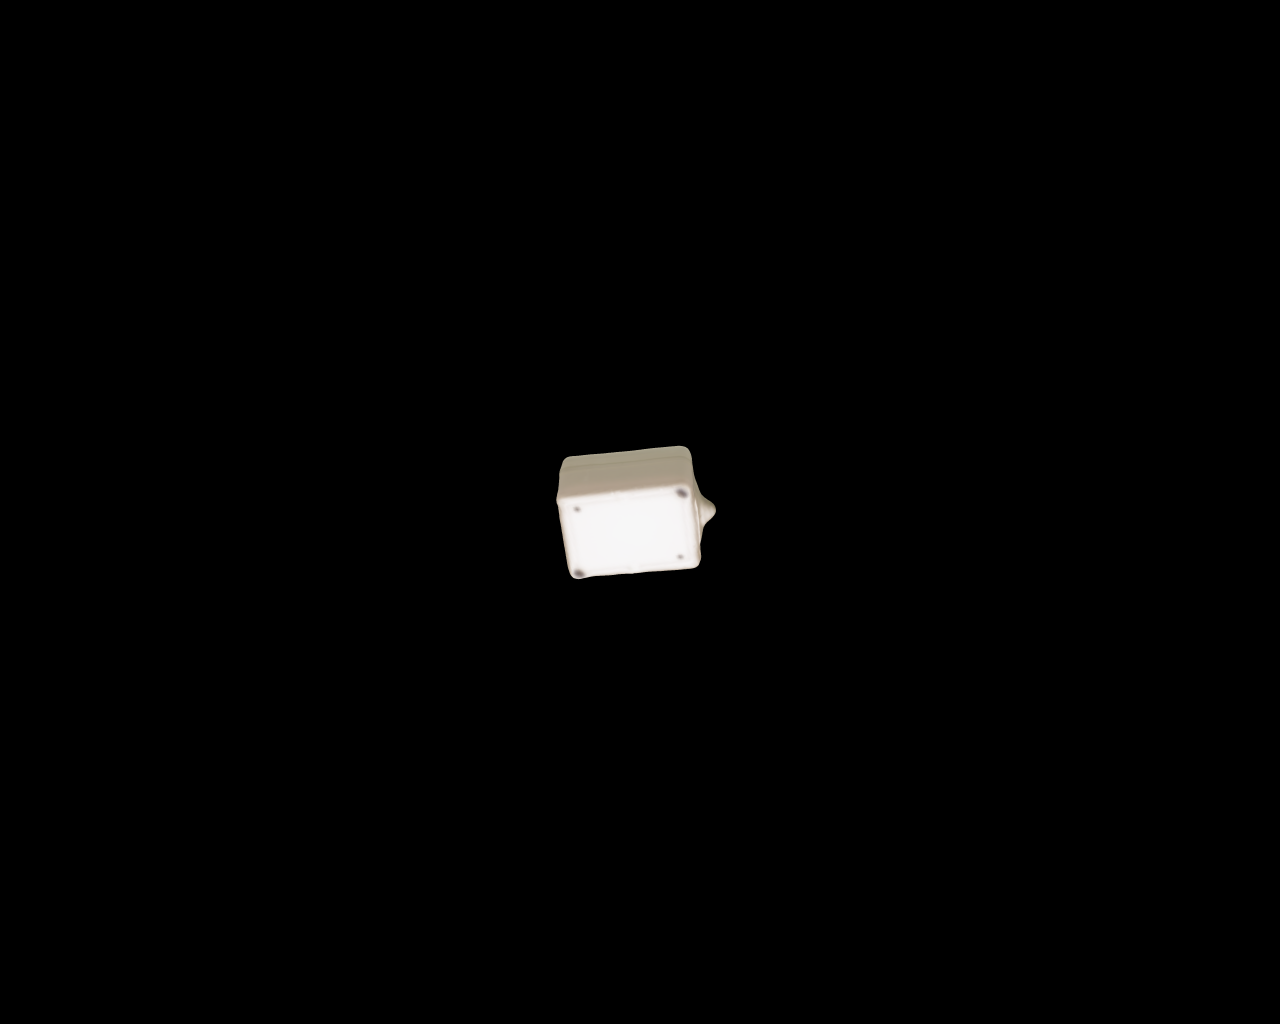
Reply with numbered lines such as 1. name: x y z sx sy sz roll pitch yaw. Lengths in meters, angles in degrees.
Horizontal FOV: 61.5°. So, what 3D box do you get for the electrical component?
1. electrical component: 0.001 -0.003 0.650 0.096 0.061 0.061 -5 31 3
